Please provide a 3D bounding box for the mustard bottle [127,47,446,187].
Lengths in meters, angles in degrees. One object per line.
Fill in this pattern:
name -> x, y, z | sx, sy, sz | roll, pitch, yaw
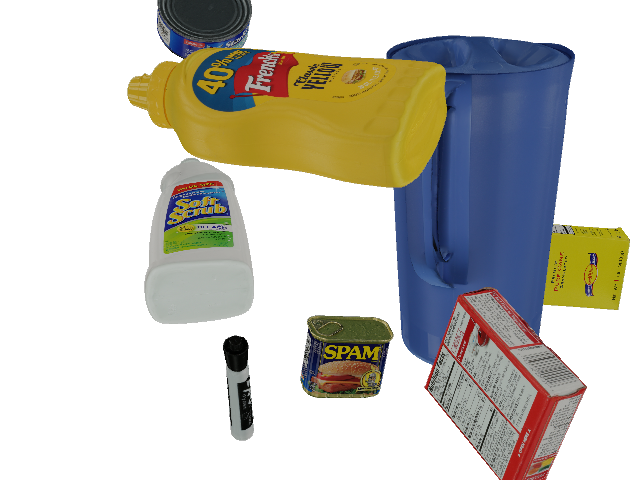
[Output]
mustard bottle -> -0.028, -0.079, 0.631 | 0.192, 0.058, 0.096 | 9, 39, 21

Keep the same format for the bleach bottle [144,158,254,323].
bleach bottle -> -0.128, -0.015, 1.062 | 0.102, 0.068, 0.251 | -4, 31, -9

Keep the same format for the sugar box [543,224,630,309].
sugar box -> 0.266, 0.028, 1.257 | 0.176, 0.093, 0.048 | 2, 20, -1

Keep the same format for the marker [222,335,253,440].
marker -> -0.063, 0.115, 0.825 | 0.020, 0.020, 0.121 | 0, -43, -1

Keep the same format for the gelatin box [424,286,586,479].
gelatin box -> 0.101, 0.081, 0.595 | 0.030, 0.073, 0.089 | -8, 39, -29

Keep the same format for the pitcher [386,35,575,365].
pitcher -> 0.110, -0.025, 0.796 | 0.149, 0.243, 0.145 | -8, 22, -16

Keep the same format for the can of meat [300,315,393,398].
can of meat -> 0.029, 0.141, 1.284 | 0.102, 0.084, 0.057 | 3, 24, -14

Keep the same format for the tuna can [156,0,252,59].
tuna can -> -0.107, -0.204, 0.977 | 0.086, 0.086, 0.034 | 0, -32, -11
